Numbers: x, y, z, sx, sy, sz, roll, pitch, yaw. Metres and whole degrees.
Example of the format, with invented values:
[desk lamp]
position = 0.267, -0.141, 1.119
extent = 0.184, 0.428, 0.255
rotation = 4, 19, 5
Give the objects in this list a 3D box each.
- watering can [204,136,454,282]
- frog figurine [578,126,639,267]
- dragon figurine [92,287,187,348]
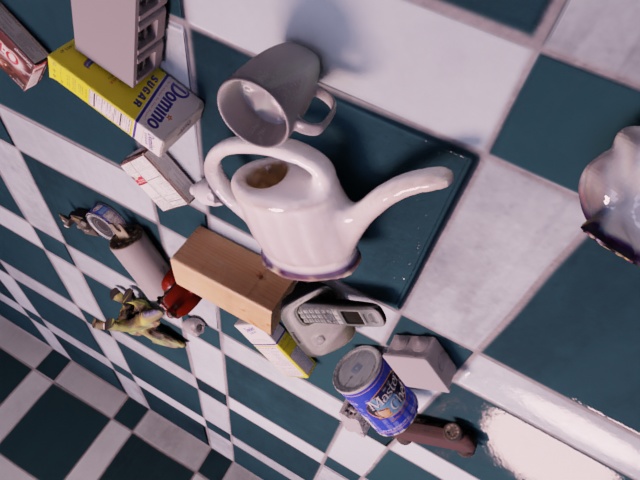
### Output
[watering can]
position = 0.002, -0.033, 0.653
extent = 0.349, 0.106, 0.219
rotation = 12, 142, 29
[frog figurine]
position = 0.298, -0.049, 0.411
extent = 0.138, 0.124, 0.157
rotation = 38, 110, 9
[dragon figurine]
position = -0.469, 0.237, 1.431
extent = 0.409, 0.124, 0.239
rotation = 0, 151, 43
